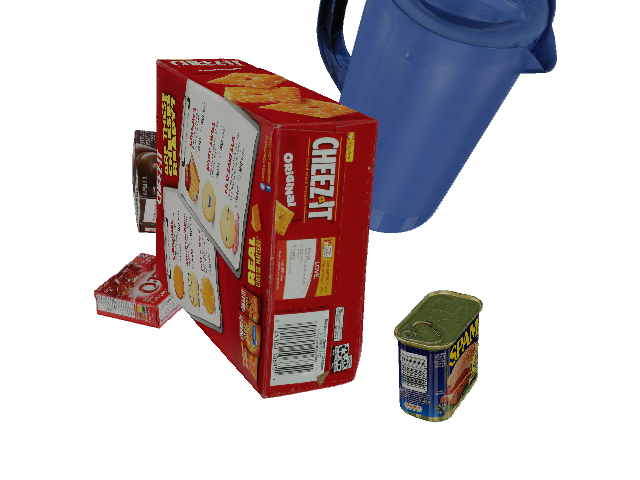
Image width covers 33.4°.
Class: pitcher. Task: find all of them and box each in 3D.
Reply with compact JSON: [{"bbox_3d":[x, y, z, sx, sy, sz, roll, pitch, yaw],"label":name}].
[{"bbox_3d":[0.069,-0.122,0.838,0.144,0.149,0.243,2,-36,-15],"label":"pitcher"}]

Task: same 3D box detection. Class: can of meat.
[{"bbox_3d":[0.111,0.108,0.996,0.058,0.084,0.101,11,29,27],"label":"can of meat"}]

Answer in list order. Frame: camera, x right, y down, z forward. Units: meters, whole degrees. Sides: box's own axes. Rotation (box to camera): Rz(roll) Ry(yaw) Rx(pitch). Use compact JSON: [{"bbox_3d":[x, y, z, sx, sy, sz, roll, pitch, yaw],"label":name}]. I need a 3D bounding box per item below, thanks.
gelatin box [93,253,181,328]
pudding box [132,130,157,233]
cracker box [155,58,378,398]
[{"bbox_3d":[-0.169,0.048,1.058,0.073,0.030,0.089,11,30,23],"label":"gelatin box"},{"bbox_3d":[-0.109,-0.047,0.885,0.090,0.039,0.113,3,36,-14],"label":"pudding box"},{"bbox_3d":[-0.044,-0.020,0.687,0.072,0.164,0.214,-5,20,-25],"label":"cracker box"}]
